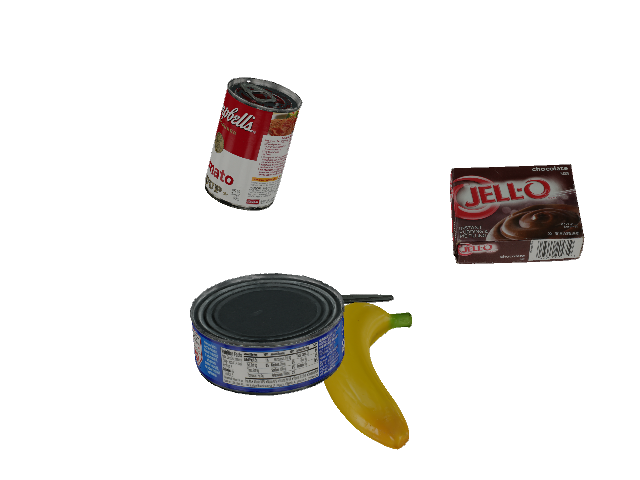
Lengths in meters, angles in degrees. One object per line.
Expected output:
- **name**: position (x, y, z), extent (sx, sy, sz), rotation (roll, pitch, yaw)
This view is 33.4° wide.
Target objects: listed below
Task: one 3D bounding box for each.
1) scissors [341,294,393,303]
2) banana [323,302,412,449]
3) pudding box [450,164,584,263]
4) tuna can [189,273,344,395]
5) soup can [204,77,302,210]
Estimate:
- **scissors**: position (-0.015, 0.075, 1.192), extent (0.201, 0.016, 0.096), rotation (5, 23, -2)
- **banana**: position (0.032, 0.088, 0.783), extent (0.069, 0.037, 0.197), rotation (2, 23, 5)
- **pudding box**: position (0.176, -0.025, 0.967), extent (0.113, 0.090, 0.039), rotation (-1, -39, 3)
- **tuna can**: position (-0.029, 0.051, 0.596), extent (0.086, 0.034, 0.086), rotation (-2, 23, 1)
- **soup can**: position (-0.062, -0.087, 0.962), extent (0.068, 0.102, 0.068), rotation (13, 27, -7)
